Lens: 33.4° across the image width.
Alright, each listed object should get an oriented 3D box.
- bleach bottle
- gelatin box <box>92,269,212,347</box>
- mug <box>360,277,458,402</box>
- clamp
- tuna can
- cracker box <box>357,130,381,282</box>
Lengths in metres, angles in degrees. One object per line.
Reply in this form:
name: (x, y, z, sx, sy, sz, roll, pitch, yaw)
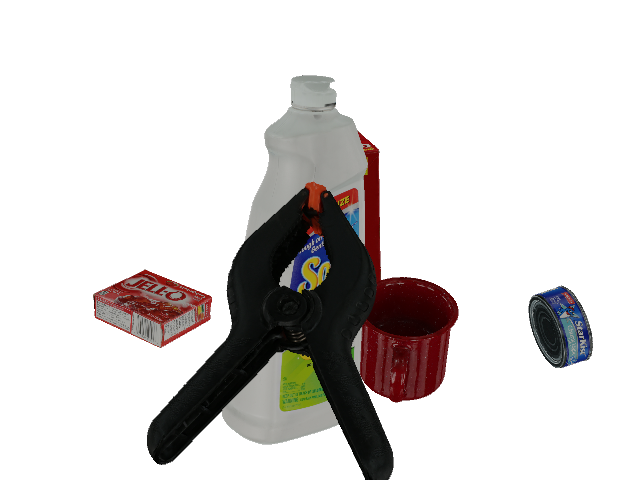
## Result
bleach bottle: (-0.016, 0.011, 0.752, 0.102, 0.251, 0.068, -10, 21, -35)
gelatin box: (-0.161, 0.063, 1.024, 0.089, 0.030, 0.073, 20, 28, 29)
mug: (0.076, 0.100, 0.980, 0.093, 0.081, 0.117, 5, 34, 5)
clamp: (-0.005, 0.049, 0.547, 0.120, 0.171, 0.039, 16, -28, 9)
tuna can: (0.260, 0.095, 1.163, 0.033, 0.086, 0.086, -17, 3, -11)
cracker box: (0.010, -0.042, 1.172, 0.072, 0.164, 0.214, -5, 18, -8)
